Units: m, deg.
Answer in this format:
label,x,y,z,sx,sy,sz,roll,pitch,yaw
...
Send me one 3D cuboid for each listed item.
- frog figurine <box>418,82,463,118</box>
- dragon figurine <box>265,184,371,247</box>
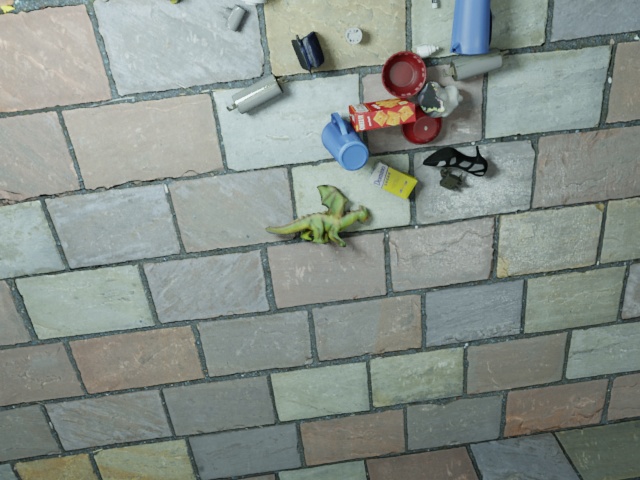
label,x,y,z,sx,sy,sz,roll,pitch,yaw
frog figurine,0.436,-0.514,1.871,0.138,0.161,0.120,52,133,13
dragon figurine,0.006,-0.103,2.042,0.410,0.123,0.241,11,97,-13
